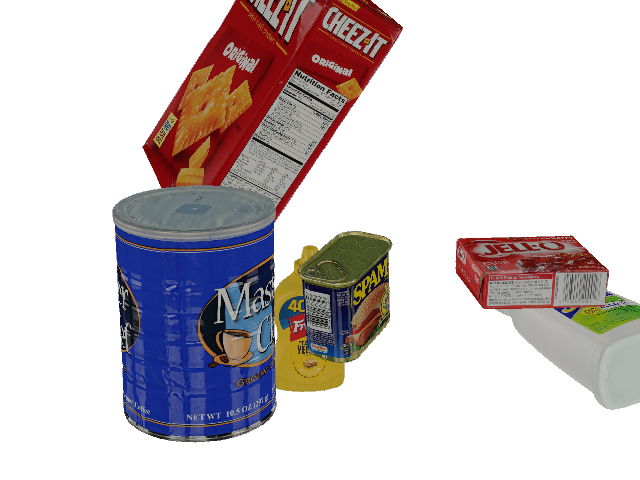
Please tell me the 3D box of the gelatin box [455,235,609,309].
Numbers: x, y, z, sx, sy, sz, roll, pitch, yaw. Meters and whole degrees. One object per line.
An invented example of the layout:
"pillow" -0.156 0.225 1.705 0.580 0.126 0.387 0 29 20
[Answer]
"gelatin box" 0.145 0.021 0.743 0.089 0.030 0.073 -1 19 -6

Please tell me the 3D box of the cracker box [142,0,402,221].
"cracker box" -0.048 -0.116 0.835 0.072 0.214 0.164 26 17 -30

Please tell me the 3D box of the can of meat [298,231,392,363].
"can of meat" 0.025 0.051 0.976 0.058 0.084 0.101 12 30 27

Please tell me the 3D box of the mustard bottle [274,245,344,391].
"mustard bottle" -0.015 0.099 1.375 0.096 0.192 0.058 -1 20 -6

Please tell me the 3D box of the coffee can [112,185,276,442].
"coffee can" -0.080 0.044 0.694 0.103 0.140 0.103 0 18 0

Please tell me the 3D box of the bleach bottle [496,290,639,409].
"bleach bottle" 0.228 0.074 1.010 0.102 0.068 0.251 -14 21 -20
